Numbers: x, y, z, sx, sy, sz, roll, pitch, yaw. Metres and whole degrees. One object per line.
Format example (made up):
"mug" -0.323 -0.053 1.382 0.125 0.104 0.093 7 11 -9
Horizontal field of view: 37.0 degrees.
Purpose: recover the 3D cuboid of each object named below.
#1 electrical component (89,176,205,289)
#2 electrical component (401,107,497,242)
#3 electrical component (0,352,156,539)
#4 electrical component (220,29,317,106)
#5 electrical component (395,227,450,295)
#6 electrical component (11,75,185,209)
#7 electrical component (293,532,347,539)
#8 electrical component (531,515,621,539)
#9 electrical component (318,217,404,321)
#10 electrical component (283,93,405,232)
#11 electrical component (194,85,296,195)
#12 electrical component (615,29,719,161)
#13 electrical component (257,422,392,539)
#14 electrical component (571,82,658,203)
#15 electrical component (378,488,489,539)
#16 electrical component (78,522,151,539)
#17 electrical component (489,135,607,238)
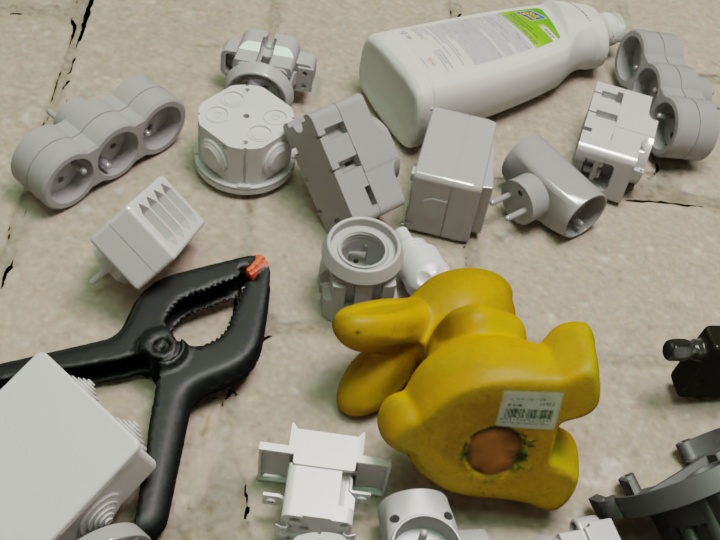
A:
"electrical component" -0.159 -0.016 0.750 0.047 0.076 0.083 48 17 -10
"electrical component" 0.074 -0.078 0.834 0.061 0.061 0.096 14 50 4
"electrical component" -0.179 0.111 0.618 0.100 0.048 0.099 38 75 21
"electrical component" -0.079 -0.157 0.885 0.078 0.058 0.057 11 47 1
"electrical component" 0.042 -0.007 0.788 0.035 0.035 0.061 -14 51 -19
"electrical component" -0.210 -0.109 0.828 0.074 0.052 0.138 37 55 22
"electrical component" -0.023 0.191 0.600 0.080 0.051 0.080 4 50 -5
"electrical component" 0.127 0.179 0.636 0.055 0.048 0.066 -4 50 -20
"electrical component" 0.000 0.000 0.761 0.058 0.057 0.078 -1 50 -8
"electrical component" -0.009 -0.081 0.806 0.056 0.050 0.089 -27 99 -27
"electrical component" -0.089 -0.101 0.839 0.080 0.051 0.080 4 49 -4
"electrical component" 0.278 -0.150 0.930 0.074 0.052 0.138 3 49 -18
"electrical component" -0.024 0.133 0.656 0.081 0.042 0.063 7 53 -1
"electrical component" 0.208 -0.104 0.882 0.056 0.050 0.089 18 49 8
"electrical component" 0.054 0.171 0.631 0.079 0.044 0.077 -1 50 -8
"electrical component" -0.134 0.178 0.593 0.078 0.058 0.057 -22 59 -24
"electrical component" 0.137 -0.059 0.838 0.079 0.044 0.077 -25 57 -26
